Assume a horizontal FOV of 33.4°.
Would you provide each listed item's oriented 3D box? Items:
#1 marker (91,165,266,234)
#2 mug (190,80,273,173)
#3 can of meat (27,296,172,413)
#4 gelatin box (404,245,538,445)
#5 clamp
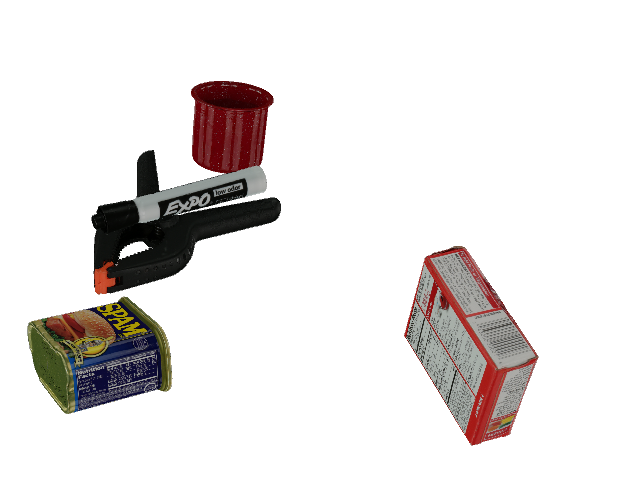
[{"bbox_3d":[-0.092,-0.027,0.704,0.120,0.020,0.020,-16,7,-26],"label":"marker"},{"bbox_3d":[-0.100,-0.132,1.220,0.093,0.081,0.117,13,27,10],"label":"mug"},{"bbox_3d":[-0.178,0.091,0.852,0.083,0.057,0.102,-13,23,-29],"label":"can of meat"},{"bbox_3d":[0.084,0.060,0.611,0.030,0.073,0.089,-13,49,-19],"label":"gelatin box"},{"bbox_3d":[-0.160,-0.018,1.034,0.165,0.036,0.209,25,40,23],"label":"clamp"}]
